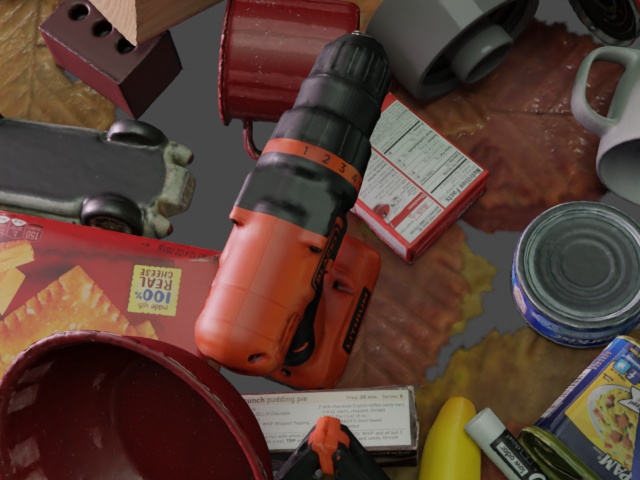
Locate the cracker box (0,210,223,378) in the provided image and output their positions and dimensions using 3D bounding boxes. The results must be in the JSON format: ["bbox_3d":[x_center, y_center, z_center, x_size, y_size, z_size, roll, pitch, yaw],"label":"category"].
[{"bbox_3d":[-0.152,0.098,0.627,0.164,0.072,0.213,11,71,9],"label":"cracker box"}]

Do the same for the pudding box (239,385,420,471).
[{"bbox_3d":[-0.001,0.108,0.598,0.113,0.090,0.039,-5,73,4],"label":"pudding box"}]

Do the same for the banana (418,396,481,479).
[{"bbox_3d":[0.091,0.186,0.592,0.069,0.037,0.198,-14,69,-24],"label":"banana"}]

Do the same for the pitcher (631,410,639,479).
[{"bbox_3d":[0.232,0.136,0.510,0.149,0.144,0.243,15,94,32],"label":"pitcher"}]

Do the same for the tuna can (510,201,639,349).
[{"bbox_3d":[0.159,0.020,0.645,0.086,0.034,0.086,-2,66,5],"label":"tuna can"}]

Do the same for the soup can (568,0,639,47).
[{"bbox_3d":[0.221,-0.183,0.701,0.102,0.068,0.068,-37,70,-9],"label":"soup can"}]

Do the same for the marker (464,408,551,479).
[{"bbox_3d":[0.127,0.146,0.597,0.020,0.020,0.121,-40,84,-10],"label":"marker"}]

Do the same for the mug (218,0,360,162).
[{"bbox_3d":[-0.019,-0.104,0.691,0.081,0.093,0.117,6,100,3],"label":"mug"}]

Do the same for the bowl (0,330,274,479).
[{"bbox_3d":[-0.082,0.108,0.528,0.162,0.162,0.055,28,30,15],"label":"bowl"}]

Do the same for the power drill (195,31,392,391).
[{"bbox_3d":[-0.004,0.001,0.589,0.057,0.187,0.184,20,74,14],"label":"power drill"}]

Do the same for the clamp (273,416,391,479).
[{"bbox_3d":[0.017,0.174,0.558,0.120,0.171,0.039,5,25,-3],"label":"clamp"}]

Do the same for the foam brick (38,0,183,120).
[{"bbox_3d":[-0.141,-0.130,0.725,0.078,0.051,0.053,35,75,17],"label":"foam brick"}]

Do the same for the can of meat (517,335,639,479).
[{"bbox_3d":[0.177,0.115,0.597,0.084,0.057,0.102,-43,71,-13],"label":"can of meat"}]

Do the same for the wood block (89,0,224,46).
[{"bbox_3d":[-0.065,-0.226,0.705,0.205,0.090,0.091,-34,68,-26],"label":"wood block"}]

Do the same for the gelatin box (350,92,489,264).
[{"bbox_3d":[0.051,-0.040,0.683,0.089,0.030,0.073,42,77,18],"label":"gelatin box"}]
